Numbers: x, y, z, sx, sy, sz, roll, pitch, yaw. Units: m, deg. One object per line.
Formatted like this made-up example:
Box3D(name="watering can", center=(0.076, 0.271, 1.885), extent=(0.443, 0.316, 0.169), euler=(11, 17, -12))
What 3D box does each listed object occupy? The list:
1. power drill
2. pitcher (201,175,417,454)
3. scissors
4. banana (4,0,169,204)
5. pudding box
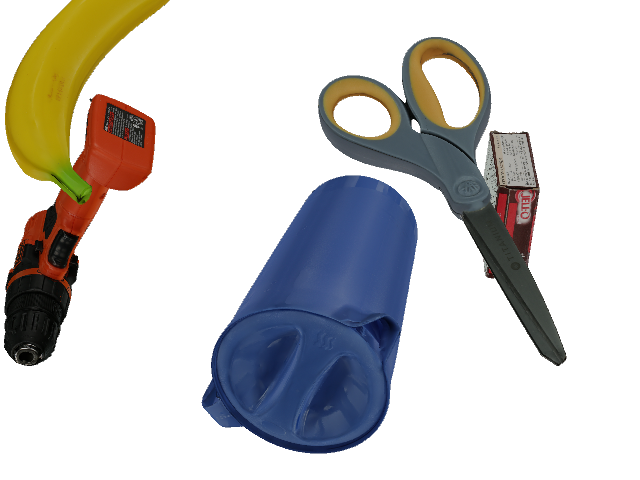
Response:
Box3D(name="power drill", center=(-0.201, -0.012, 0.865), extent=(0.057, 0.188, 0.184), euler=(25, 28, -24))
Box3D(name="pitcher", center=(0.001, 0.051, 0.869), extent=(0.149, 0.145, 0.242), euler=(11, 32, 8))
Box3D(name="scissors", center=(0.049, -0.024, 0.499), extent=(0.096, 0.201, 0.016), euler=(-6, -39, 4))
Box3D(name="banana", center=(-0.138, -0.103, 0.629), extent=(0.069, 0.197, 0.037), euler=(19, -34, -5))
Box3D(name="pudding box", center=(0.161, -0.032, 0.920), extent=(0.039, 0.090, 0.113), euler=(4, 31, 1))
